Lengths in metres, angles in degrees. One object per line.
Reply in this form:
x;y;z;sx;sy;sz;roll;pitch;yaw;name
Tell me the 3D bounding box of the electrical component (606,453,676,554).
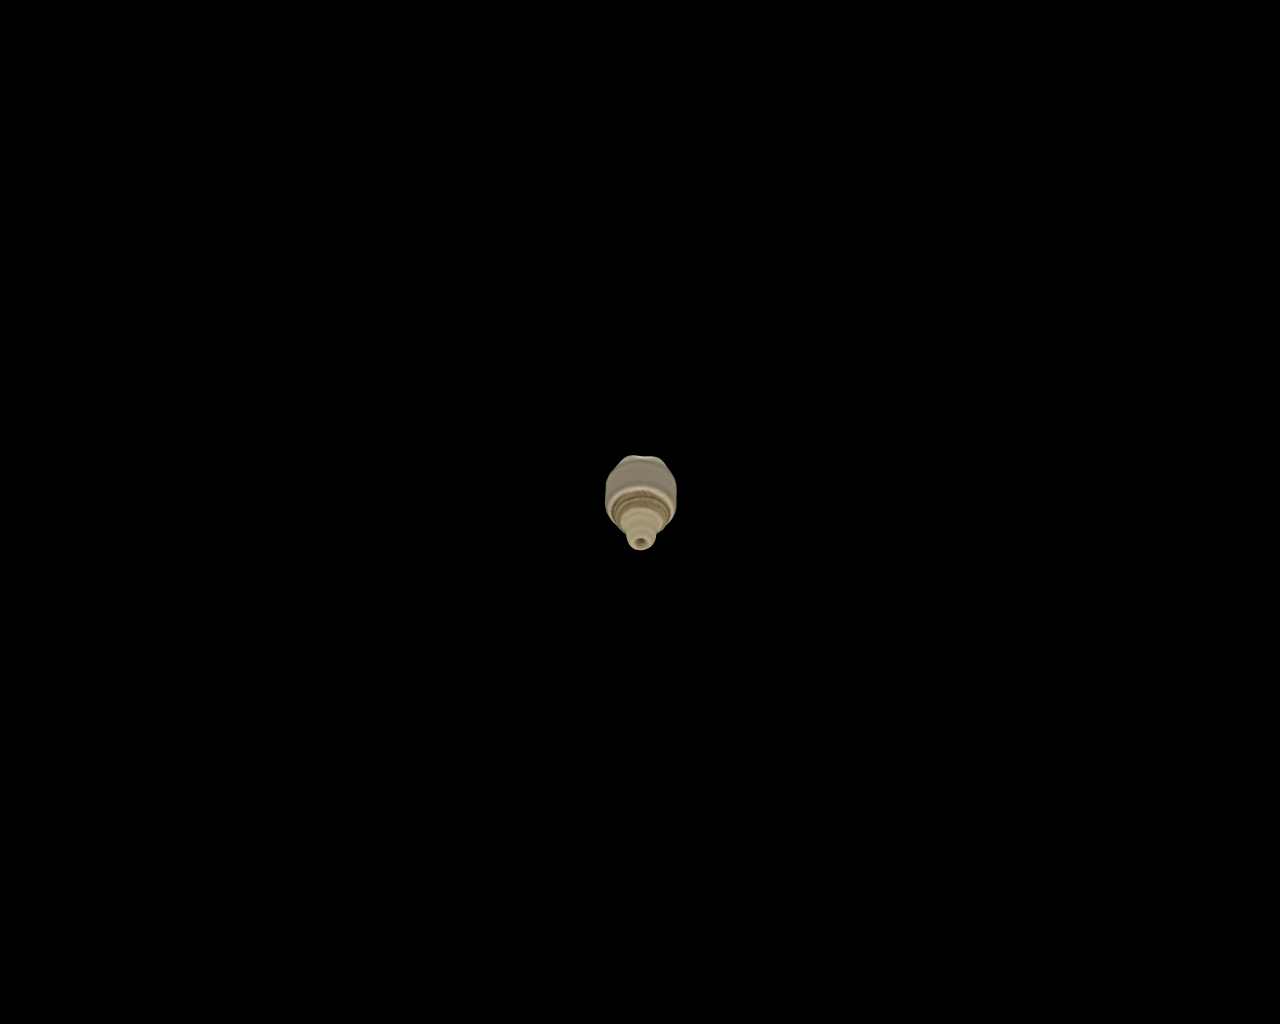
0.001;-0.003;0.650;0.043;0.043;0.062;0;44;0;electrical component
